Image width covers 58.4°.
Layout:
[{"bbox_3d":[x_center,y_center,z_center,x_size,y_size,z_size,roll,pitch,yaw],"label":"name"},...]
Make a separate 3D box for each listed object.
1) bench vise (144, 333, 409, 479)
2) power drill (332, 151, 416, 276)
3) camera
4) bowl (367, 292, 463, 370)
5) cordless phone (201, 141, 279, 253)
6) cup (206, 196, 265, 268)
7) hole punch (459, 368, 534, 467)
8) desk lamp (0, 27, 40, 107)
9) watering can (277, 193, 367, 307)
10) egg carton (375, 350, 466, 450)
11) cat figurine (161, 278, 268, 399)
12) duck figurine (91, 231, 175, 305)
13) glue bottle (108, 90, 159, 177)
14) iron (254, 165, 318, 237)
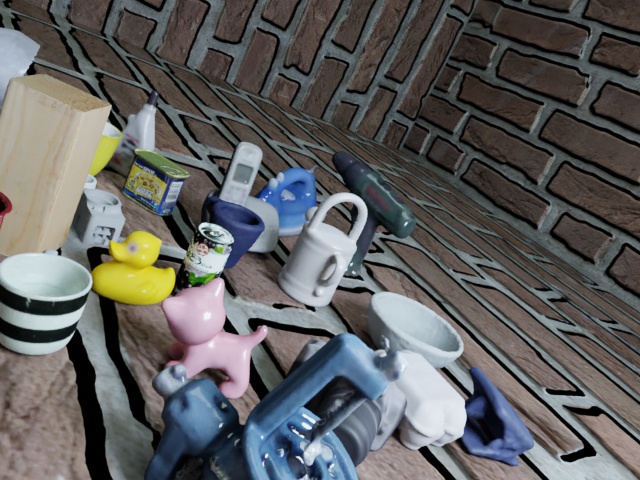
[{"bbox_3d":[-0.039,0.151,0.451,0.207,0.219,0.121,25,18,-6],"label":"bench vise"},{"bbox_3d":[0.075,-0.044,1.175,0.229,0.208,0.076,35,20,25],"label":"power drill"},{"bbox_3d":[0.023,0.183,0.645,0.143,0.101,0.137,30,18,9],"label":"camera"},{"bbox_3d":[0.140,0.159,0.922,0.167,0.074,0.167,24,18,-8],"label":"bowl"},{"bbox_3d":[-0.122,-0.073,1.014,0.148,0.185,0.094,13,23,-38],"label":"cordless phone"},{"bbox_3d":[-0.157,-0.010,0.937,0.117,0.095,0.092,36,20,26],"label":"cup"},{"bbox_3d":[0.245,0.245,0.804,0.101,0.091,0.108,20,19,-20],"label":"hole punch"},{"bbox_3d":[-0.535,-0.230,0.820,0.204,0.213,0.117,16,21,-31],"label":"desk lamp"},{"bbox_3d":[0.007,0.003,0.970,0.101,0.194,0.172,7,26,-47],"label":"watering can"},{"bbox_3d":[0.122,0.209,0.765,0.108,0.069,0.150,11,24,-41],"label":"egg carton"},{"bbox_3d":[-0.121,0.101,0.640,0.128,0.117,0.067,21,18,-17],"label":"cat figurine"},{"bbox_3d":[-0.231,0.031,0.734,0.105,0.086,0.077,14,22,-35],"label":"duck figurine"},{"bbox_3d":[-0.341,-0.202,1.083,0.078,0.173,0.037,30,18,9],"label":"glue bottle"},{"bbox_3d":[-0.079,-0.093,1.201,0.118,0.141,0.259,31,18,14],"label":"iron"}]
